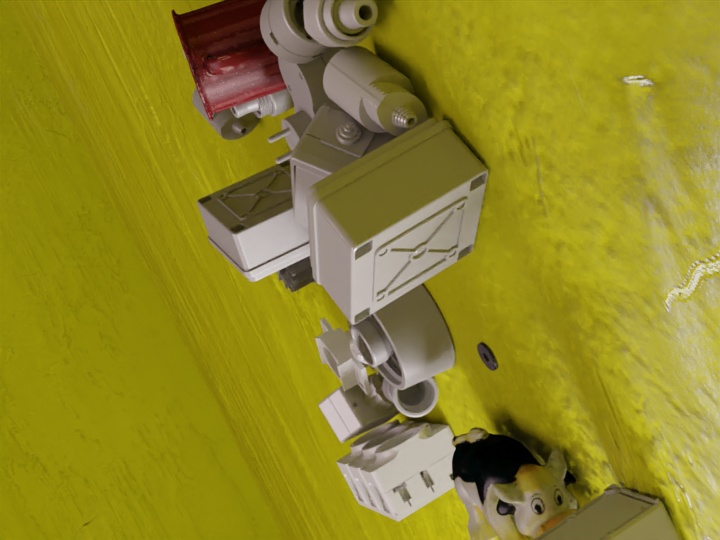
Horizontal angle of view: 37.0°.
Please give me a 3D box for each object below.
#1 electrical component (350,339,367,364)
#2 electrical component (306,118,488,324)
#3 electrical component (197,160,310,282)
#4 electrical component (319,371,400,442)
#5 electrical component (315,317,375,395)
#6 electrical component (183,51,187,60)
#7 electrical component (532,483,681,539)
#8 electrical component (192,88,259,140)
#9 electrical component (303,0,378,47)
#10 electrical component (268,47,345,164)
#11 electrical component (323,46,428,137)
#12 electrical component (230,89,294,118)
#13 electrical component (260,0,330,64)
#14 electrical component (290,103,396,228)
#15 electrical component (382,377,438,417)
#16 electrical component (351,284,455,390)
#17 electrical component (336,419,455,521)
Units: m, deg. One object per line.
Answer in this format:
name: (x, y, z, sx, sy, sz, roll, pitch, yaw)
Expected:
electrical component: (0.014, 0.055, 1.018, 0.048, 0.048, 0.062, 49, 153, 38)
electrical component: (0.023, -0.031, 0.716, 0.056, 0.109, 0.108, 52, 162, 23)
electrical component: (-0.085, -0.050, 1.027, 0.109, 0.109, 0.056, 38, 149, 56)
electrical component: (0.016, 0.129, 1.100, 0.076, 0.083, 0.047, -42, 74, 35)
electrical component: (-0.004, 0.079, 1.075, 0.081, 0.064, 0.042, 49, 162, 39)
electrical component: (-0.131, -0.204, 1.007, 0.047, 0.055, 0.055, 44, 157, 38)
electrical component: (0.157, 0.193, 0.700, 0.061, 0.096, 0.062, 63, 165, -6)
electrical component: (-0.138, -0.164, 1.119, 0.081, 0.043, 0.043, 48, 159, 41)
electrical component: (-0.009, -0.168, 0.704, 0.062, 0.043, 0.043, 24, 140, 63)
electrical component: (-0.037, -0.108, 0.836, 0.052, 0.074, 0.138, 40, 154, 53)
electrical component: (0.013, -0.116, 0.722, 0.081, 0.043, 0.043, 45, 158, 45)
electrical component: (-0.083, -0.152, 0.928, 0.043, 0.062, 0.043, 54, 163, 25)
electrical component: (-0.038, -0.178, 0.758, 0.055, 0.055, 0.047, 64, 160, -8)
electrical component: (-0.013, -0.067, 0.766, 0.062, 0.061, 0.096, 23, 153, 11)
electrical component: (0.045, 0.114, 1.026, 0.044, 0.044, 0.065, 63, 169, -6)
electrical component: (0.027, 0.053, 0.937, 0.108, 0.060, 0.108, 54, 163, 25)
electrical component: (0.040, 0.195, 1.088, 0.061, 0.089, 0.150, 62, 165, -2)
